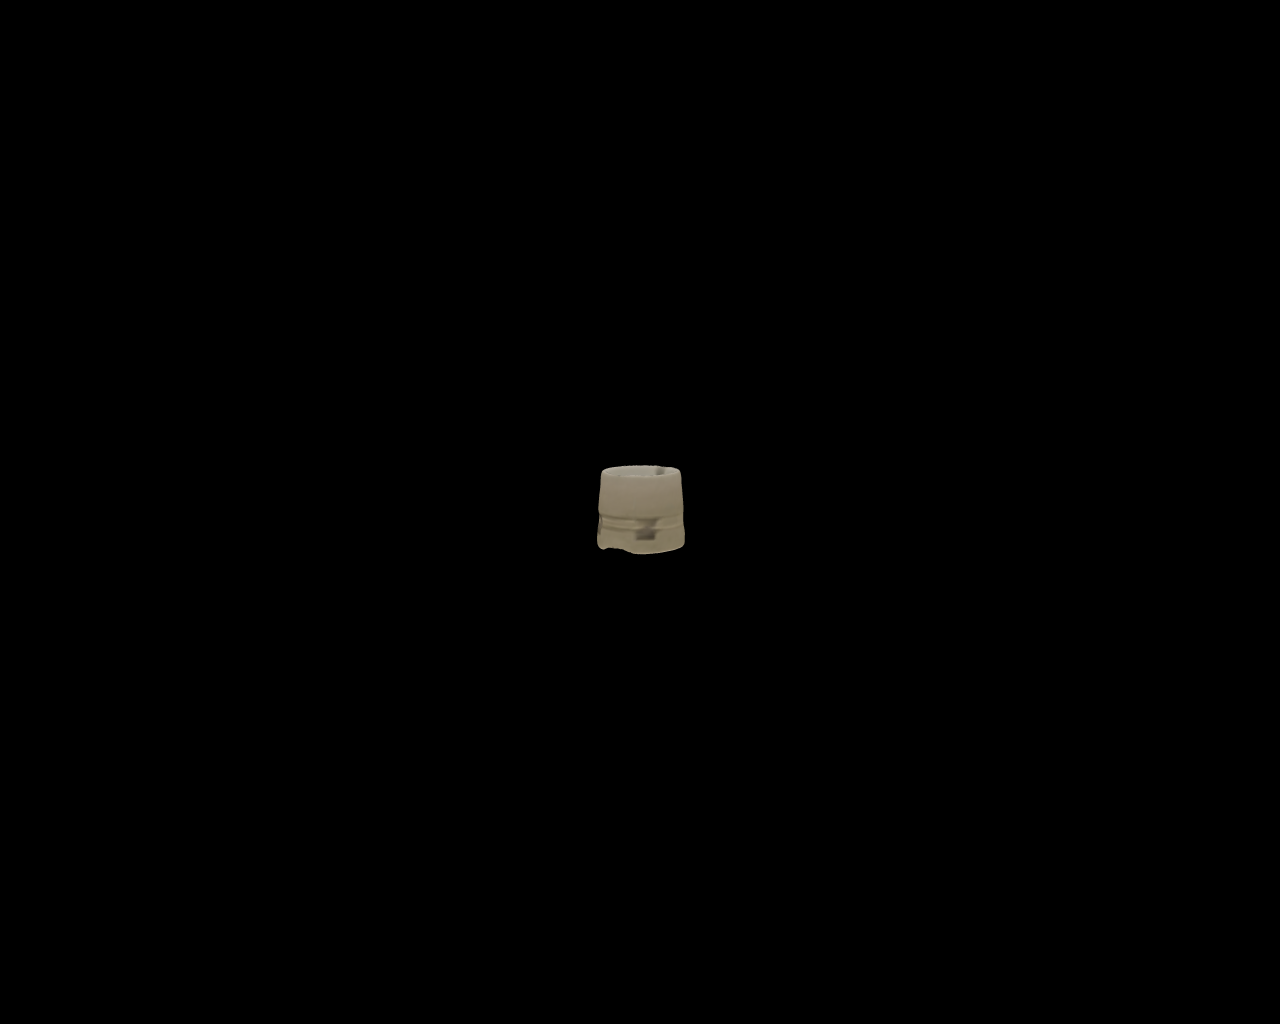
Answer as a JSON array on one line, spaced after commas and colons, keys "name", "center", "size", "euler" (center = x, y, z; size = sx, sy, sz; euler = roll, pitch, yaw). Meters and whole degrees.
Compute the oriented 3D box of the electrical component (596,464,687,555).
[{"name": "electrical component", "center": [0.001, -0.003, 0.650], "size": [0.055, 0.047, 0.055], "euler": [0, 10, 0]}]
